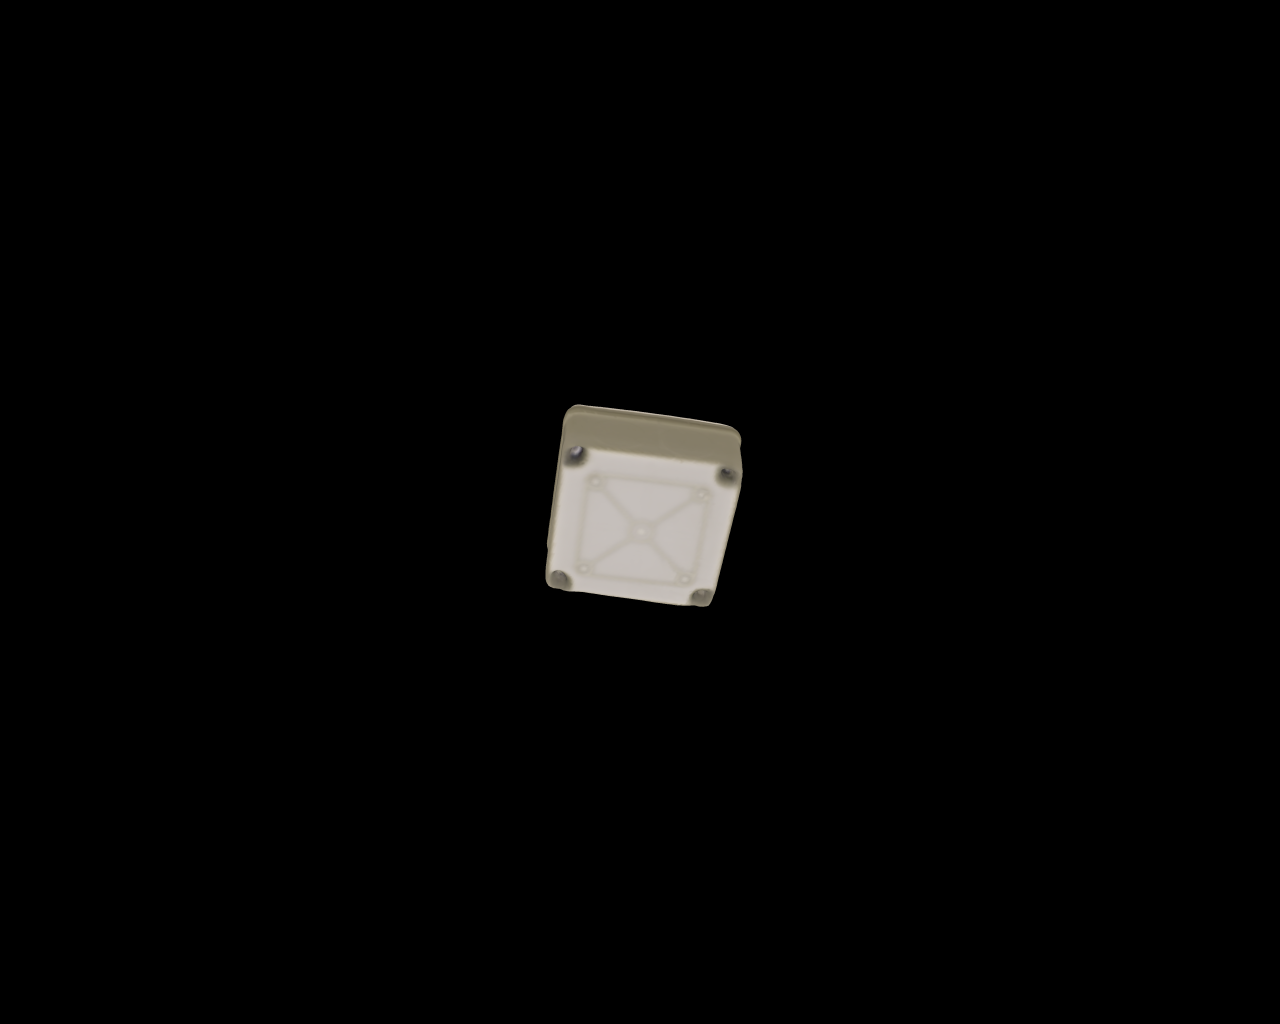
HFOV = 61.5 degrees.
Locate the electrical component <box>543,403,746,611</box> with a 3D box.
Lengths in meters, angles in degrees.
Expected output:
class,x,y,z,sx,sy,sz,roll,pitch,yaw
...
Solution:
class,x,y,z,sx,sy,sz,roll,pitch,yaw
electrical component,0.001,-0.003,0.650,0.109,0.108,0.056,7,32,-5
